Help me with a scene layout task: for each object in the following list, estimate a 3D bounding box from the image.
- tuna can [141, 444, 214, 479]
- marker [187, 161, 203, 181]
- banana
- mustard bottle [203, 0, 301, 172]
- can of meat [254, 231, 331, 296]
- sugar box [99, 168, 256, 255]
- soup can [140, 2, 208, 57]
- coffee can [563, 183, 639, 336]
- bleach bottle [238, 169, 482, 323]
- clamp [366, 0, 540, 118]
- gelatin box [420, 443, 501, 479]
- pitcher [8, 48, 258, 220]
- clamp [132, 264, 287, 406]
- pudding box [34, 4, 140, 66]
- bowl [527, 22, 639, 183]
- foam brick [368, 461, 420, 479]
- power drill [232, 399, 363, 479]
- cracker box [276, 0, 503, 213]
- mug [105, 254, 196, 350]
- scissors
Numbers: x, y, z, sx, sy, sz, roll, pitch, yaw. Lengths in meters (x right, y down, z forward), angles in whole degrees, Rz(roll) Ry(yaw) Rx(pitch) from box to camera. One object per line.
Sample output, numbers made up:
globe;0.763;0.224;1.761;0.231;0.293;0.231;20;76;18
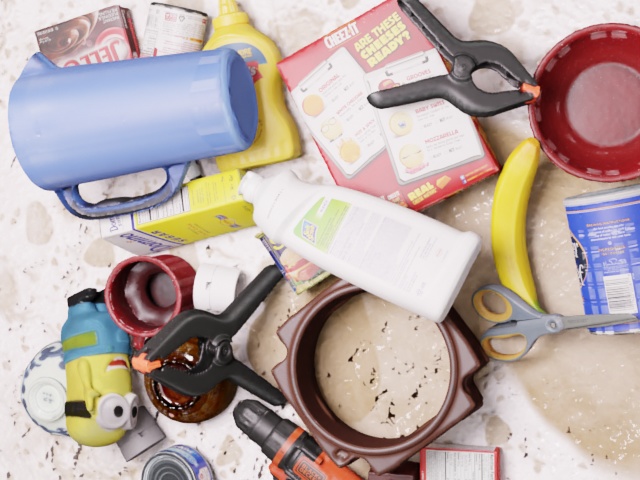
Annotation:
tuna can;-0.170;0.288;1.265;0.086;0.033;0.086;2;94;29
marker;-0.158;-0.102;1.242;0.020;0.020;0.121;-24;89;15
banana;0.211;-0.012;1.130;0.070;0.037;0.198;4;108;41
mustard bottle;-0.086;-0.177;1.196;0.096;0.058;0.191;-11;92;21
can of meat;-0.008;0.002;1.194;0.102;0.057;0.084;-34;88;15
sugar box;-0.151;-0.029;1.207;0.176;0.093;0.048;-17;71;16
soup can;-0.168;-0.213;1.209;0.068;0.068;0.102;13;98;13
coffee can;0.311;0.018;1.087;0.103;0.102;0.140;-10;93;15
bleach bottle;0.033;-0.012;1.101;0.251;0.068;0.102;27;85;13
clamp;0.139;-0.181;1.082;0.171;0.039;0.120;9;90;-1
gelatin box;0.156;0.266;1.189;0.089;0.030;0.073;0;94;15
pitcher;-0.192;-0.122;1.134;0.243;0.149;0.145;-7;59;15
clamp;-0.110;0.128;1.172;0.036;0.209;0.164;3;105;46
pudding box;-0.267;-0.216;1.250;0.114;0.039;0.090;-14;92;16
bowl;0.297;-0.140;1.100;0.162;0.055;0.162;1;96;15
foam brick;0.083;0.291;1.199;0.053;0.051;0.078;2;95;14
power drill;-0.061;0.300;1.235;0.184;0.057;0.188;36;104;13
cracker box;0.076;-0.133;1.152;0.164;0.072;0.214;-27;87;14
mug;-0.191;0.071;1.235;0.093;0.081;0.117;12;98;13
scissors;0.229;0.071;1.102;0.202;0.016;0.096;-34;83;50
